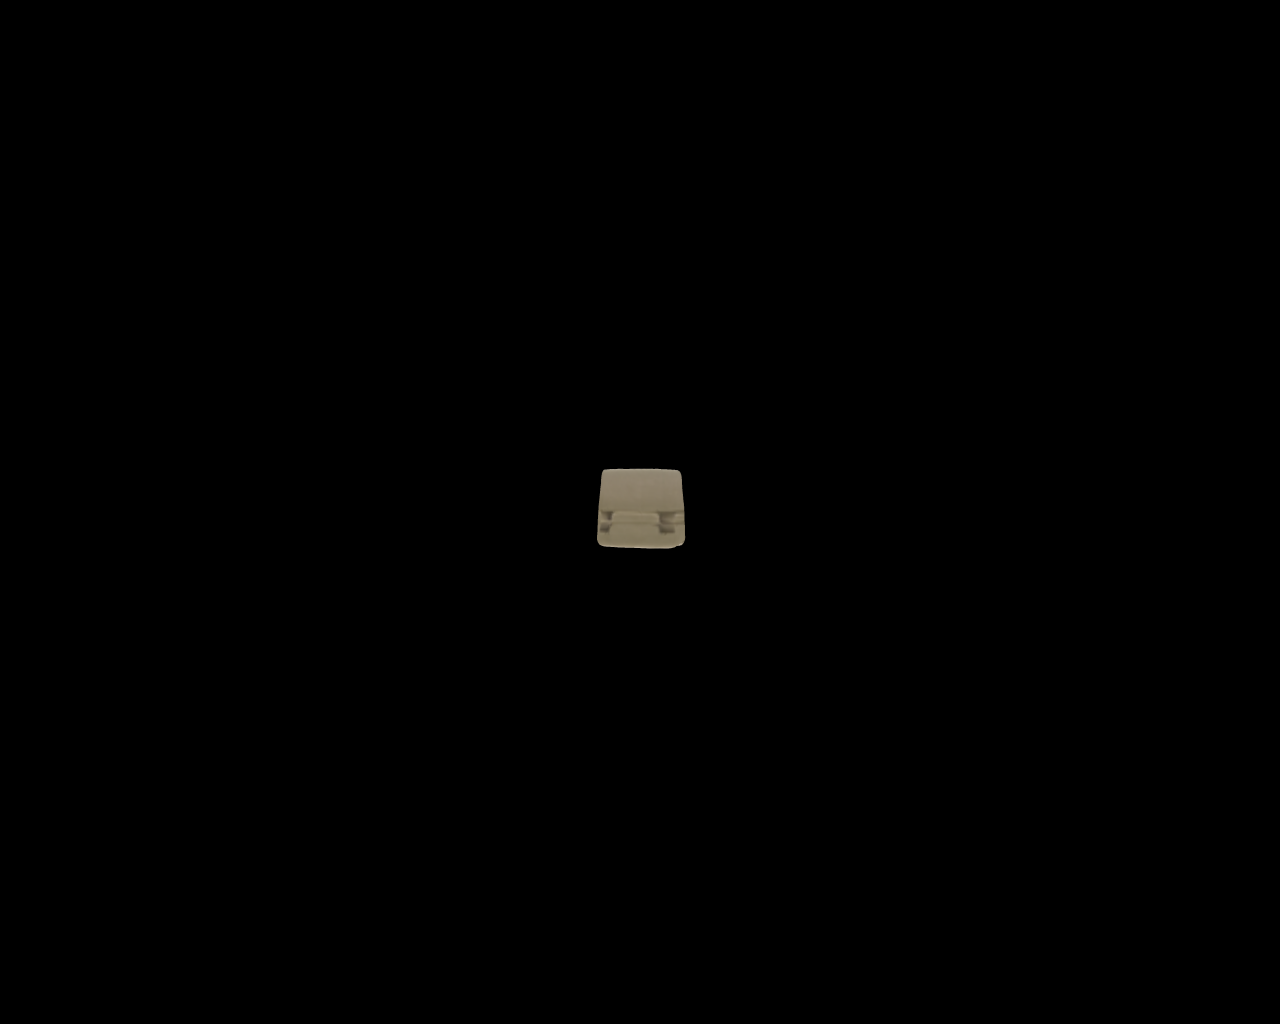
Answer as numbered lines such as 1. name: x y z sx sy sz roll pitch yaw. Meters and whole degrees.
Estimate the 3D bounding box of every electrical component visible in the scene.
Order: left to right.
1. electrical component: 0.001 -0.003 0.650 0.055 0.047 0.055 0 0 0
